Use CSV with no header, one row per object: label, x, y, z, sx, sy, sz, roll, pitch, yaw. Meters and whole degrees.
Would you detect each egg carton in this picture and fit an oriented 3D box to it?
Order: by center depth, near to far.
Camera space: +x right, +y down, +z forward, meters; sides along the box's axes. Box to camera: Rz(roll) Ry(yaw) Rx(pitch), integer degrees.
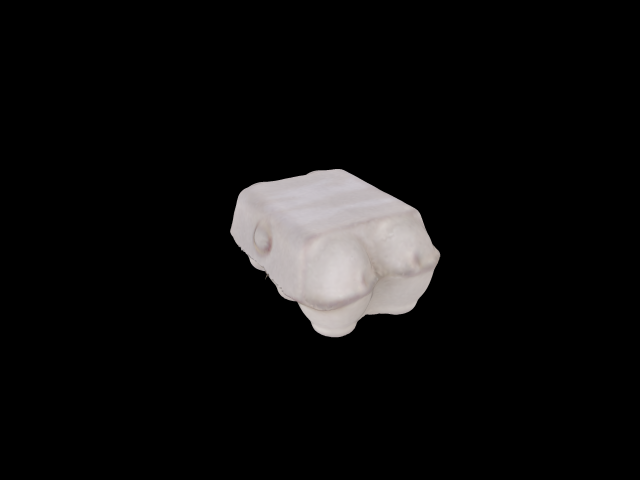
egg carton,0.004,0.001,0.400,0.107,0.069,0.149,-15,30,-28
